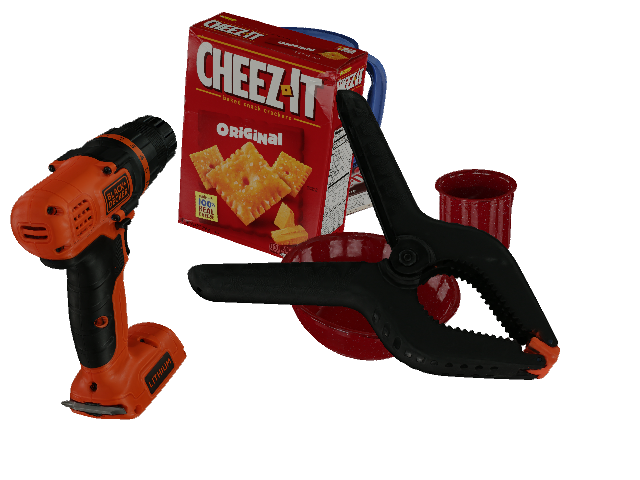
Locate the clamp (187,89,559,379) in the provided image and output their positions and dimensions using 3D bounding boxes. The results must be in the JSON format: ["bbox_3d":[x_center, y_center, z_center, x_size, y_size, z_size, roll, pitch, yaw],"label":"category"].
[{"bbox_3d":[0.039,0.022,0.625,0.210,0.164,0.036,40,-19,15],"label":"clamp"}]

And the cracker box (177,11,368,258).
[{"bbox_3d":[-0.052,-0.096,1.046,0.164,0.214,0.072,19,32,21],"label":"cracker box"}]

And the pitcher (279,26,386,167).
[{"bbox_3d":[-0.019,-0.134,1.319,0.144,0.243,0.149,-10,28,-29],"label":"pitcher"}]

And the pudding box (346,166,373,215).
[{"bbox_3d":[0.044,-0.079,1.617,0.113,0.039,0.090,-22,36,-30],"label":"pudding box"}]

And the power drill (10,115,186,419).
[{"bbox_3d":[-0.144,0.017,0.764,0.057,0.188,0.184,2,25,21],"label":"power drill"}]

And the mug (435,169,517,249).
[{"bbox_3d":[0.188,-0.033,1.246,0.093,0.081,0.117,18,33,37],"label":"mug"}]

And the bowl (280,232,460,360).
[{"bbox_3d":[0.040,0.057,0.948,0.162,0.055,0.162,5,31,-4],"label":"bowl"}]
